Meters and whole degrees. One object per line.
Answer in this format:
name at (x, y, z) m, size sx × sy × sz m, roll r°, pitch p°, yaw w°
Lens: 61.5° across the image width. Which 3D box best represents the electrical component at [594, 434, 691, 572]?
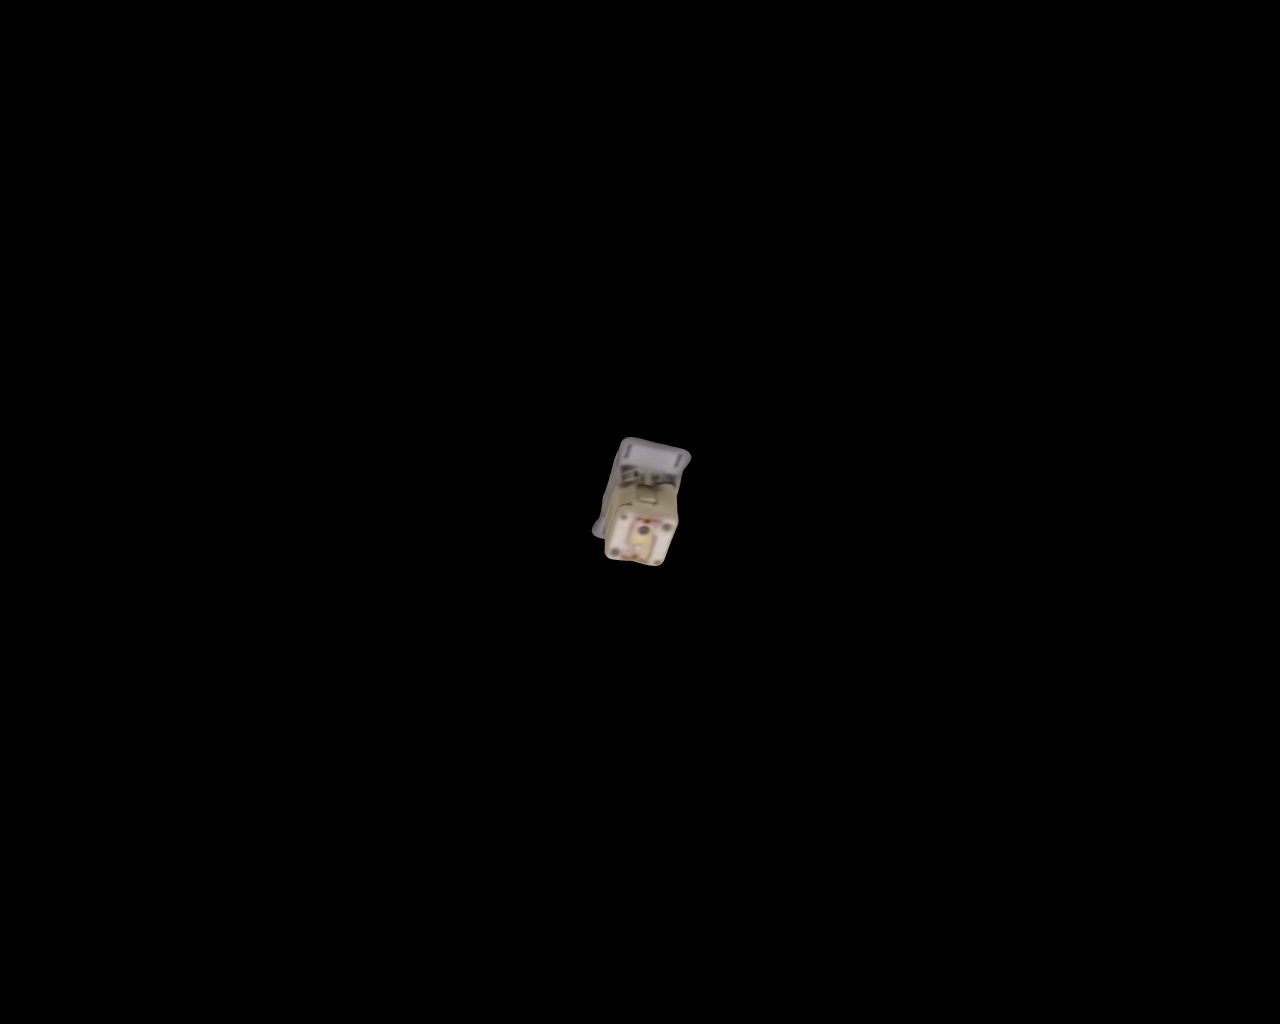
electrical component at (0.001, -0.003, 0.650) m, size 0.042 × 0.080 × 0.064 m, roll 11°, pitch 40°, yaw -9°
